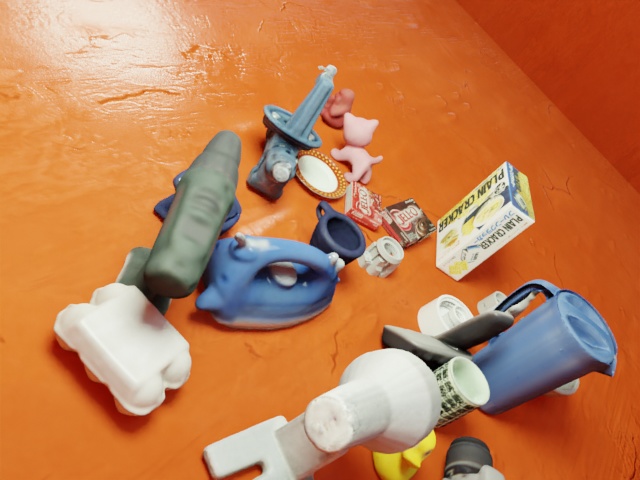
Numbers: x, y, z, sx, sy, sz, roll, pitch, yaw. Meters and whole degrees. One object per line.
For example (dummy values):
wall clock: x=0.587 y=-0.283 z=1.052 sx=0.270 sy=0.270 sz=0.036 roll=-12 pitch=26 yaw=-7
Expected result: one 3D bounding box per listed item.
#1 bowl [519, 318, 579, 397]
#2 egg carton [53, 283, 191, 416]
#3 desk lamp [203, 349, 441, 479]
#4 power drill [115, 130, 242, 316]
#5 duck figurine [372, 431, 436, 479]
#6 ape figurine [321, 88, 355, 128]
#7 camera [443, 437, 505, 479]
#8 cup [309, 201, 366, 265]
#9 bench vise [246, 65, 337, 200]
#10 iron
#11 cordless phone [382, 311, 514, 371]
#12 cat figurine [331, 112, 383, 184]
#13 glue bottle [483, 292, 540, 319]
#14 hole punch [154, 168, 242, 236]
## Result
bowl: x=0.421 y=0.239 z=1.122 sx=0.168 sy=0.074 sz=0.167 roll=25 pitch=41 yaw=-24
egg carton: x=-0.220 y=0.122 z=0.650 sx=0.150 sy=0.069 sz=0.107 roll=46 pitch=37 yaw=2
desk lamp: x=0.011 y=0.219 z=0.651 sx=0.204 sy=0.213 sz=0.118 roll=-8 pitch=61 yaw=-46
power drill: x=-0.172 y=-0.006 z=0.700 sx=0.076 sy=0.208 sz=0.229 roll=27 pitch=40 yaw=-20
duck figurine: x=0.127 y=0.284 z=0.801 sx=0.077 sy=0.086 sz=0.105 roll=39 pitch=37 yaw=-6
ape figurine: x=0.043 y=-0.299 z=1.270 sx=0.076 sy=0.092 sz=0.078 roll=41 pitch=37 yaw=-4
camera: x=0.229 y=0.358 z=0.812 sx=0.143 sy=0.100 sz=0.137 roll=36 pitch=38 yaw=-10
cup: x=0.009 y=0.003 z=0.951 sx=0.092 sy=0.094 sz=0.117 roll=-7 pitch=60 yaw=-45
bench vise: x=-0.032 y=-0.183 z=0.987 sx=0.122 sy=0.219 sz=0.207 roll=15 pitch=46 yaw=-33
iron: x=-0.050 y=0.046 z=0.818 sx=0.259 sy=0.141 sz=0.118 roll=8 pitch=50 yaw=-38
cordless phone: x=0.203 y=0.150 z=0.916 sx=0.148 sy=0.184 sz=0.094 roll=16 pitch=45 yaw=-32
cat figurine: x=0.084 y=-0.198 z=1.191 sx=0.067 sy=0.117 sz=0.127 roll=-10 pitch=62 yaw=-47
glue bottle: x=0.358 y=0.130 z=1.087 sx=0.078 sy=0.173 sz=0.037 roll=-3 pitch=57 yaw=-44
hole punch: x=-0.168 y=-0.055 z=0.847 sx=0.101 sy=0.091 sz=0.109 roll=45 pitch=37 yaw=1
